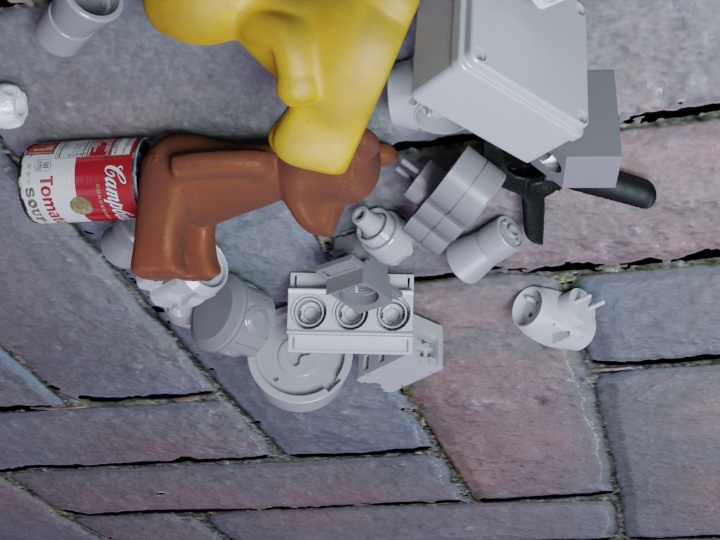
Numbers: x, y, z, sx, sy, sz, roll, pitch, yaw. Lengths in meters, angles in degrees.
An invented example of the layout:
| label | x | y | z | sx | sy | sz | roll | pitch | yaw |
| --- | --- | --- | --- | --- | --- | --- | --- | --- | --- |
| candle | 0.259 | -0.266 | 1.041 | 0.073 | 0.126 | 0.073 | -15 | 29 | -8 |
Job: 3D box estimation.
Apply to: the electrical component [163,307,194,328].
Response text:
| label | x | y | z | sx | sy | sz | roll | pitch | yaw |
| --- | --- | --- | --- | --- | --- | --- | --- | --- | --- |
| electrical component | -0.182 | 0.043 | 1.111 | 0.035 | 0.035 | 0.061 | 1 | 152 | 3 |

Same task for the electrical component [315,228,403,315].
| label | x | y | z | sx | sy | sz | roll | pitch | yaw |
| --- | --- | --- | --- | --- | --- | --- | --- | --- | --- |
| electrical component | 0.000 | 0.000 | 0.993 | 0.042 | 0.063 | 0.081 | -19 | 143 | 31 |

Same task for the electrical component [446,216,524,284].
| label | x | y | z | sx | sy | sz | roll | pitch | yaw |
| --- | --- | --- | --- | --- | --- | --- | --- | --- | --- |
| electrical component | 0.116 | -0.021 | 0.971 | 0.044 | 0.044 | 0.065 | 25 | 139 | -32 |

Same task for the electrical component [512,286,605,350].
| label | x | y | z | sx | sy | sz | roll | pitch | yaw |
| --- | --- | --- | --- | --- | --- | --- | --- | --- | --- |
| electrical component | 0.206 | 0.042 | 1.066 | 0.077 | 0.043 | 0.079 | 23 | 144 | -31 |

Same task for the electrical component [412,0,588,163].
| label | x | y | z | sx | sy | sz | roll | pitch | yaw |
| --- | --- | --- | --- | --- | --- | --- | --- | --- | --- |
| electrical component | 0.092 | -0.142 | 0.699 | 0.109 | 0.108 | 0.056 | 24 | 147 | -31 |

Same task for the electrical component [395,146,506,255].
| label | x | y | z | sx | sy | sz | roll | pitch | yaw |
| --- | --- | --- | --- | --- | --- | --- | --- | --- | --- |
| electrical component | 0.061 | -0.065 | 0.872 | 0.074 | 0.052 | 0.138 | 37 | 162 | -1 |

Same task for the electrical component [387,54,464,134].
| label | x | y | z | sx | sy | sz | roll | pitch | yaw |
| --- | --- | --- | --- | --- | --- | --- | --- | --- | --- |
| electrical component | 0.058 | -0.138 | 0.771 | 0.077 | 0.044 | 0.079 | -2 | 149 | 9 |

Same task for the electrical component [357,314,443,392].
| label | x | y | z | sx | sy | sz | roll | pitch | yaw |
| --- | --- | --- | --- | --- | --- | --- | --- | --- | --- |
| electrical component | 0.042 | 0.085 | 1.142 | 0.050 | 0.055 | 0.089 | 24 | 144 | -31 |

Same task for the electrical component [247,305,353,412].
| label | x | y | z | sx | sy | sz | roll | pitch | yaw |
| --- | --- | --- | --- | --- | --- | --- | --- | --- | --- |
| electrical component | -0.062 | 0.096 | 1.125 | 0.108 | 0.108 | 0.060 | 4 | 156 | -1 |

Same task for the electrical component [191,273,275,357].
| label | x | y | z | sx | sy | sz | roll | pitch | yaw |
| --- | --- | --- | --- | --- | --- | --- | --- | --- | --- |
| electrical component | -0.127 | 0.047 | 1.071 | 0.080 | 0.080 | 0.051 | -24 | 145 | 38 |

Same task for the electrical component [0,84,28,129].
| label | x | y | z | sx | sy | sz | roll | pitch | yaw |
| --- | --- | --- | --- | --- | --- | --- | --- | --- | --- |
| electrical component | -0.292 | -0.126 | 0.833 | 0.061 | 0.035 | 0.035 | 1 | 150 | 10 |

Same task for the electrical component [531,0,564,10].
| label | x | y | z | sx | sy | sz | roll | pitch | yaw |
| --- | --- | --- | --- | --- | --- | --- | --- | --- | --- |
| electrical component | 0.122 | -0.201 | 0.642 | 0.096 | 0.061 | 0.062 | -18 | 144 | 32 |

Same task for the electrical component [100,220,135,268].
| label | x | y | z | sx | sy | sz | roll | pitch | yaw |
| --- | --- | --- | --- | --- | --- | --- | --- | --- | --- |
| electrical component | -0.205 | -0.032 | 0.975 | 0.045 | 0.045 | 0.055 | 19 | 146 | -25 |

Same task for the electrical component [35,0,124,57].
| label | x | y | z | sx | sy | sz | roll | pitch | yaw |
| --- | --- | --- | --- | --- | --- | --- | --- | --- | --- |
| electrical component | -0.196 | -0.175 | 0.737 | 0.044 | 0.044 | 0.065 | 23 | 149 | -30 |

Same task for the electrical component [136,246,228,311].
| label | x | y | z | sx | sy | sz | roll | pitch | yaw |
| --- | --- | --- | --- | --- | --- | --- | --- | --- | --- |
| electrical component | -0.162 | 0.003 | 1.017 | 0.057 | 0.058 | 0.078 | -23 | 155 | 35 |

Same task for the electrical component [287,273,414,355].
| label | x | y | z | sx | sy | sz | roll | pitch | yaw |
| --- | --- | --- | --- | --- | --- | --- | --- | --- | --- |
| electrical component | -0.008 | 0.045 | 1.068 | 0.121 | 0.078 | 0.063 | 1 | 172 | 4 |

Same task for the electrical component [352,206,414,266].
| label | x | y | z | sx | sy | sz | roll | pitch | yaw |
| --- | --- | --- | --- | --- | --- | --- | --- | --- | --- |
| electrical component | 0.018 | -0.034 | 0.954 | 0.043 | 0.043 | 0.062 | -19 | 142 | 32 |
